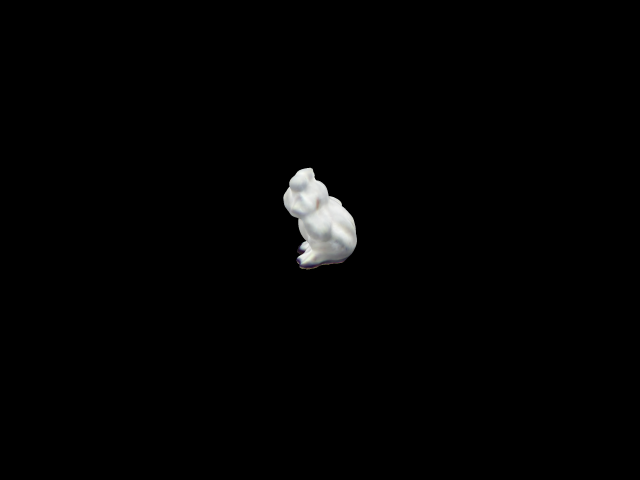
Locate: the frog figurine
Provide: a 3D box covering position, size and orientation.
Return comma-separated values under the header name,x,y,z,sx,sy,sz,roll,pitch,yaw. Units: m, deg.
name,x,y,z,sx,sy,sz,roll,pitch,yaw
frog figurine,0.003,-0.043,0.850,0.123,0.157,0.139,6,21,16
